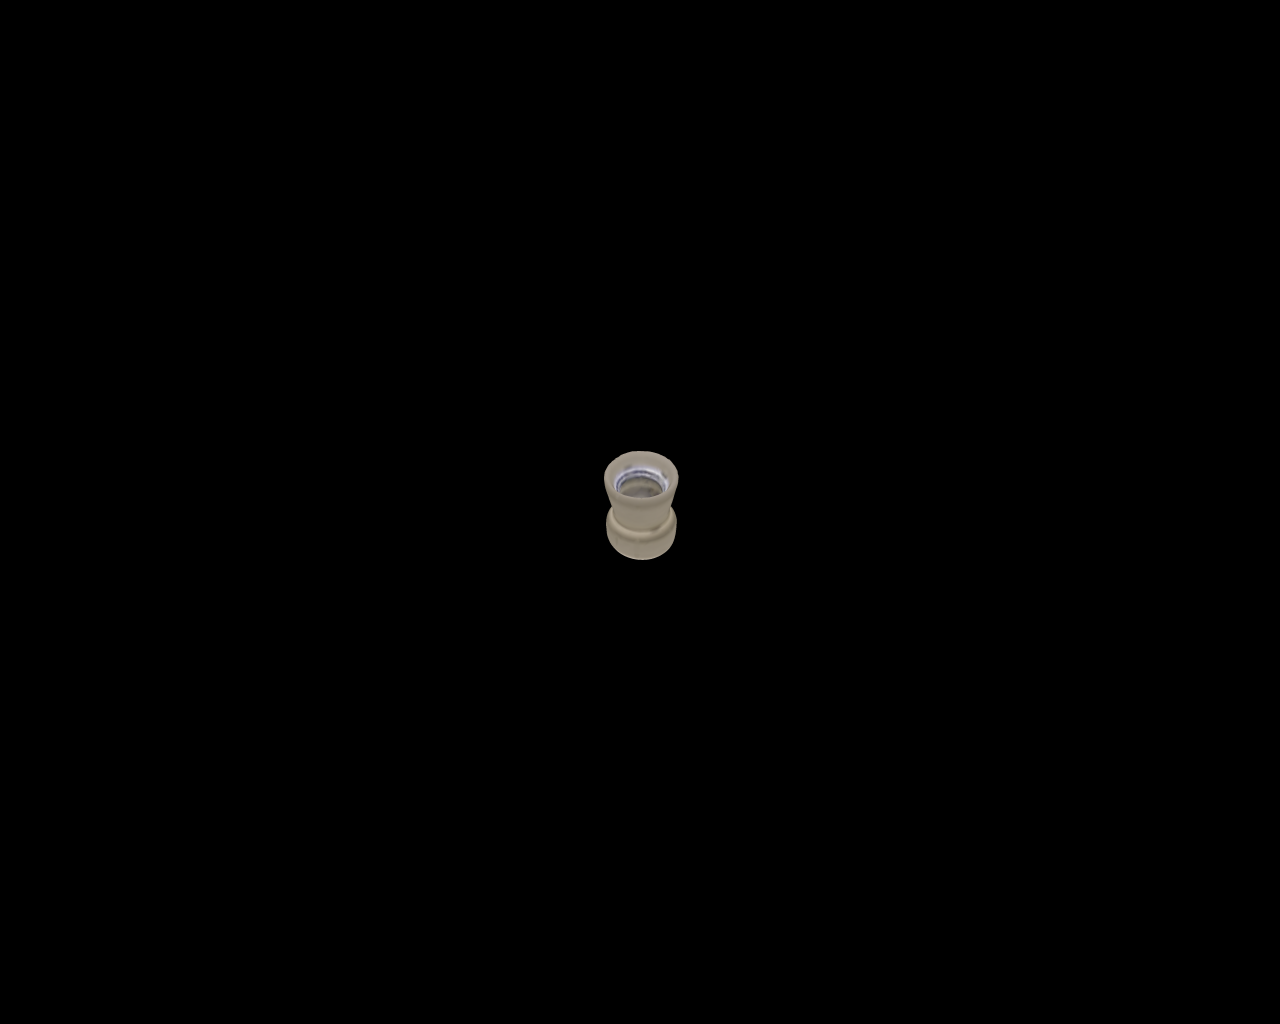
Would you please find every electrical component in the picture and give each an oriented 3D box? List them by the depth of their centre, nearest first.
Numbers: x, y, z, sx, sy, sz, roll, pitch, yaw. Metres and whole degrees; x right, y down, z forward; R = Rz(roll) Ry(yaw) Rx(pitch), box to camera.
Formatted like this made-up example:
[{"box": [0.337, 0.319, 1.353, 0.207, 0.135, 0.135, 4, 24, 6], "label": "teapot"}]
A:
[{"box": [0.001, -0.003, 0.650, 0.045, 0.055, 0.045, 0, 44, 0], "label": "electrical component"}]
